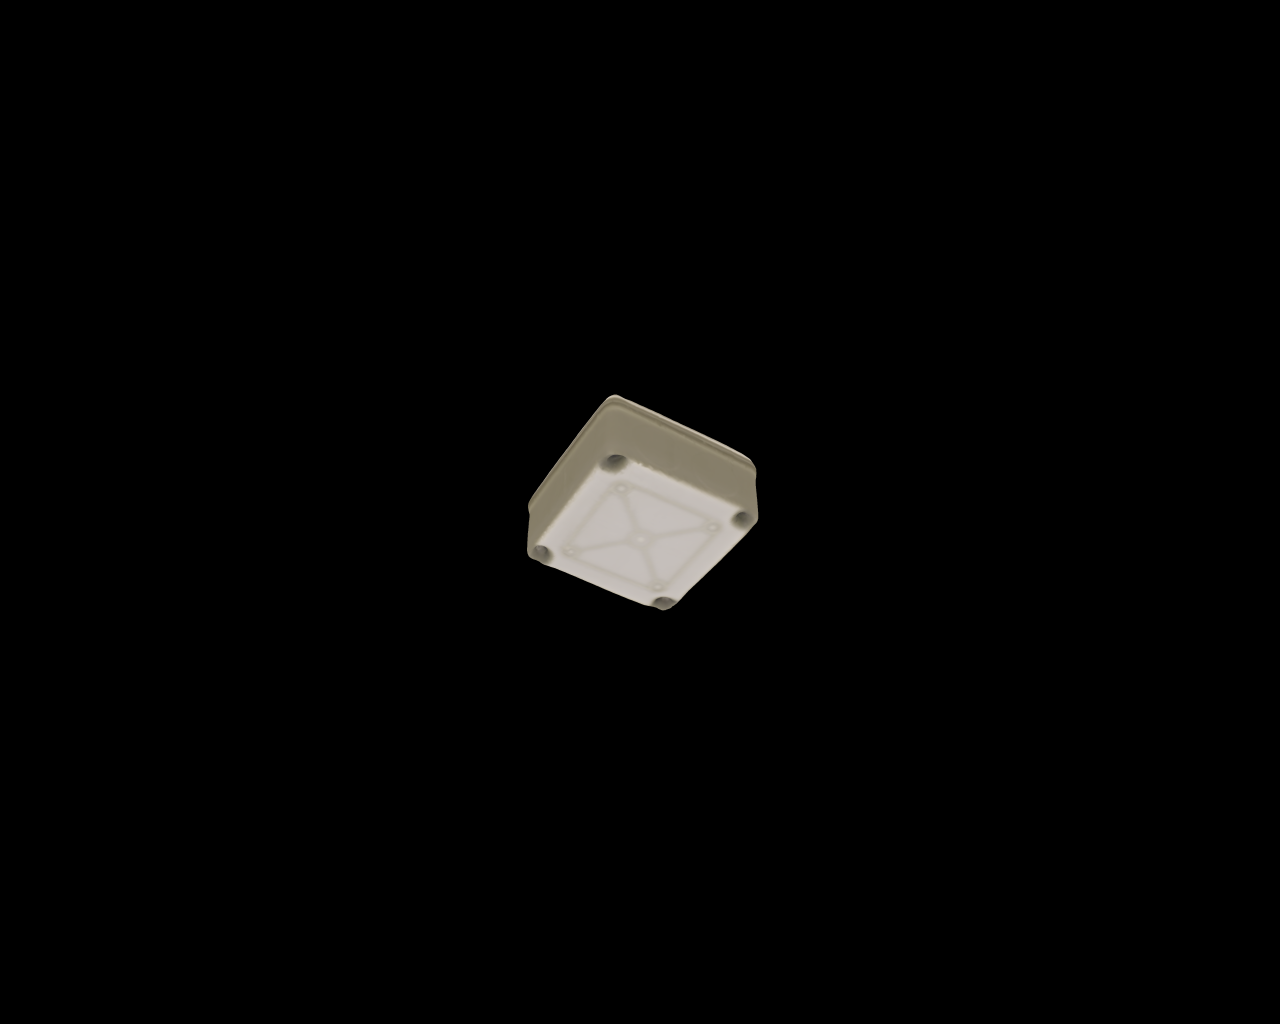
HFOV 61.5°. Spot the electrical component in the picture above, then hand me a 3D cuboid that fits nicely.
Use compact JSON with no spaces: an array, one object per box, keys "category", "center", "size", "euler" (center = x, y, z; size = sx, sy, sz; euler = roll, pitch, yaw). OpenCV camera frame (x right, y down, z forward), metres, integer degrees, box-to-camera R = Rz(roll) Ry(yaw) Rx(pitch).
[{"category":"electrical component","center":[0.001,-0.003,0.650],"size":[0.109,0.056,0.108],"euler":[24,-50,-22]}]
